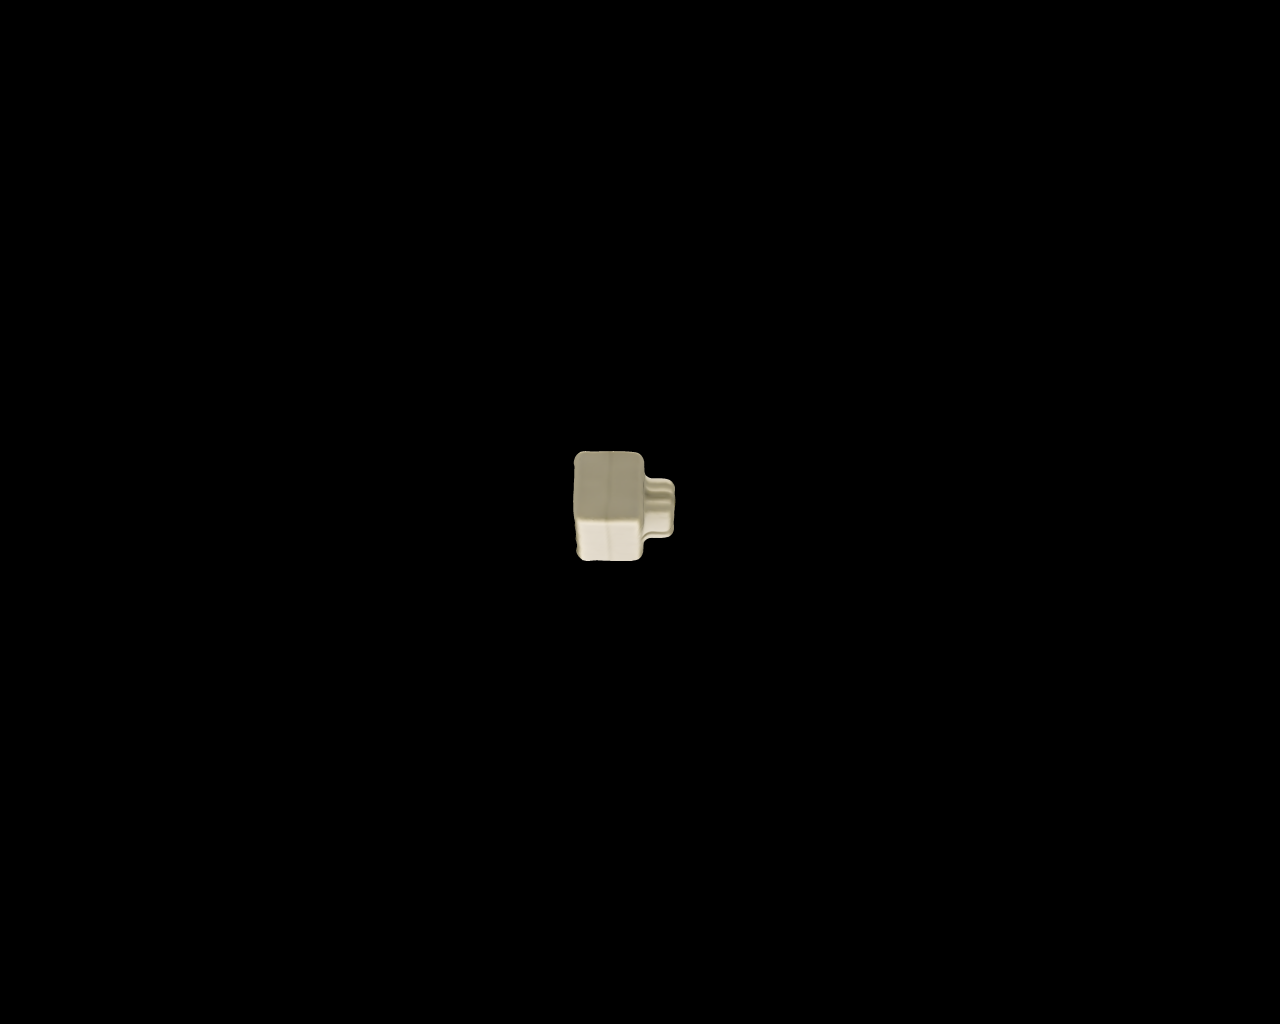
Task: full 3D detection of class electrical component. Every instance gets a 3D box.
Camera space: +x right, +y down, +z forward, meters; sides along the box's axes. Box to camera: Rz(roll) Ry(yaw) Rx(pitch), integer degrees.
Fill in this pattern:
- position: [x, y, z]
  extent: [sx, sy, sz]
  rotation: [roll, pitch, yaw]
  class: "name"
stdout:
- position: [0.001, -0.003, 0.650]
  extent: [0.077, 0.047, 0.065]
  rotation: [0, -25, 0]
  class: "electrical component"
